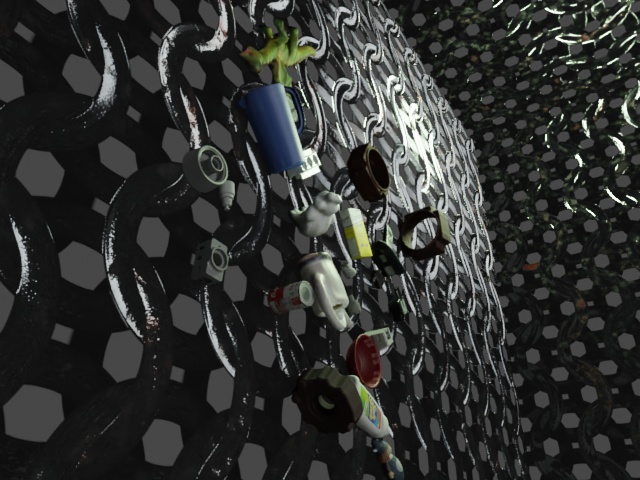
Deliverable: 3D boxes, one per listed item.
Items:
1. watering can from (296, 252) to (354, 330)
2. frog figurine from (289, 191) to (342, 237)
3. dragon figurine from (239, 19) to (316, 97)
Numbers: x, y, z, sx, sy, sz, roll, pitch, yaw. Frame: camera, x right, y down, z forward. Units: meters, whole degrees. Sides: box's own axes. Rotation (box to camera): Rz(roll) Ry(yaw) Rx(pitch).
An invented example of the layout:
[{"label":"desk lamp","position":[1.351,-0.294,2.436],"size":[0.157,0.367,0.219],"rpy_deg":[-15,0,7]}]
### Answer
[{"label":"watering can","position":[0.024,0.154,1.474],"size":[0.343,0.104,0.227],"rpy_deg":[51,16,-72]},{"label":"frog figurine","position":[0.005,-0.077,1.522],"size":[0.136,0.158,0.124],"rpy_deg":[18,60,-55]},{"label":"dragon figurine","position":[-0.118,-0.581,1.712],"size":[0.410,0.122,0.243],"rpy_deg":[2,89,-57]}]
